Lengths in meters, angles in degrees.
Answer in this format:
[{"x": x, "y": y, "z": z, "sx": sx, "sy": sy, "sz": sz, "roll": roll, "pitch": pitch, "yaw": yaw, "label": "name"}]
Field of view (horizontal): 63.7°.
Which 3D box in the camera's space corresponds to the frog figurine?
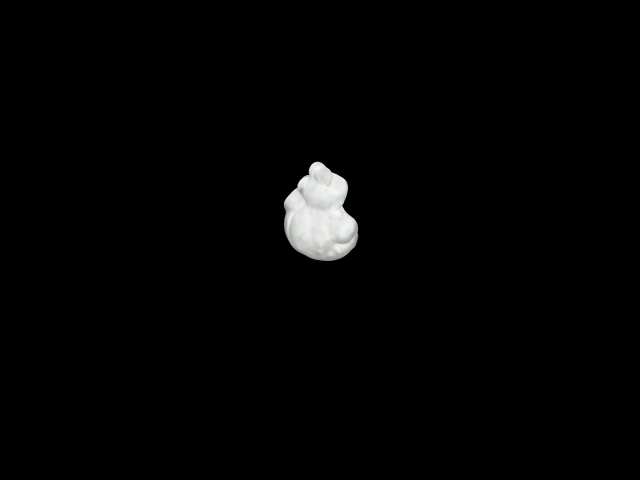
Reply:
[{"x": 0.003, "y": -0.043, "z": 0.850, "sx": 0.124, "sy": 0.139, "sz": 0.156, "roll": -40, "pitch": -23, "yaw": -21, "label": "frog figurine"}]
